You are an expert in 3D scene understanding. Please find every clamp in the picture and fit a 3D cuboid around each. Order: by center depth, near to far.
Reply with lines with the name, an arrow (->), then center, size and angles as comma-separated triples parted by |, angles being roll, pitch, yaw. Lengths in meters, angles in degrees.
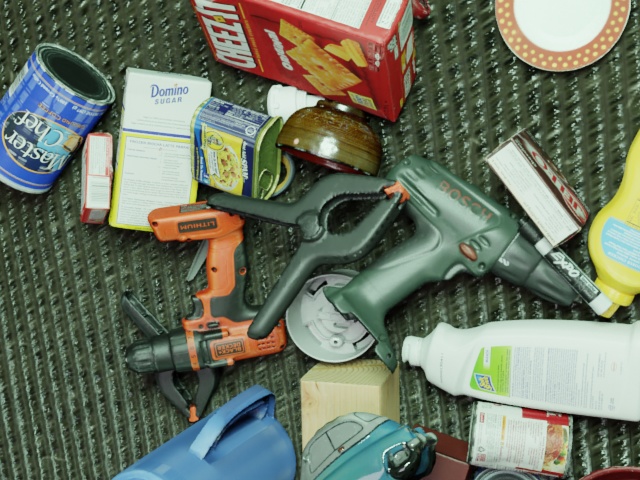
clamp -> -0.007, 0.001, 1.073 | 0.210, 0.036, 0.164 | -18, 71, 15
clamp -> -0.153, 0.125, 1.248 | 0.120, 0.039, 0.171 | -17, 101, 19

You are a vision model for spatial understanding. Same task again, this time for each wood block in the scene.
wood block -> 0.036, 0.243, 1.180 | 0.091, 0.090, 0.206 | 2, 101, 18

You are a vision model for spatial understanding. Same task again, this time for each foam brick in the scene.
foam brick -> 0.127, 0.245, 1.170 | 0.078, 0.051, 0.053 | 19, 108, 15

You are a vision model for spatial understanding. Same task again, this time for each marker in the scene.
marker -> 0.238, 0.024, 1.048 | 0.121, 0.020, 0.020 | 47, 111, 5

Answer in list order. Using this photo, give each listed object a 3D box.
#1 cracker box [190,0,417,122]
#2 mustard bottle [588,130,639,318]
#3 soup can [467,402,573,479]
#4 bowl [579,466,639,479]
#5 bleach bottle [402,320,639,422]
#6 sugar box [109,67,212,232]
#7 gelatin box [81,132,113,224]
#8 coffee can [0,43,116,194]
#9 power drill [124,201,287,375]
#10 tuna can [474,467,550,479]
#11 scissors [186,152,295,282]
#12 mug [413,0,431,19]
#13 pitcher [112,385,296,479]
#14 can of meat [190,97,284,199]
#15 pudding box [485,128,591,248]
cracker box -> -0.015, -0.209, 1.058 | 0.214, 0.164, 0.072 | 20, 74, 13
mustard bottle -> 0.319, -0.010, 1.045 | 0.096, 0.058, 0.192 | 24, 108, 6
soup can -> 0.208, 0.209, 1.116 | 0.102, 0.068, 0.068 | 7, 104, 8
bowl -> 0.326, 0.301, 1.111 | 0.162, 0.055, 0.162 | 4, 103, 18
bleach bottle -> 0.210, 0.122, 1.110 | 0.251, 0.068, 0.102 | 6, 103, 20
sugar box -> -0.179, -0.098, 1.187 | 0.093, 0.048, 0.176 | 6, 103, -16
gelatin box -> -0.253, -0.069, 1.208 | 0.030, 0.073, 0.089 | 3, 77, -16
coffee can -> -0.314, -0.137, 1.212 | 0.103, 0.102, 0.140 | 43, 111, 6
power drill -> -0.138, 0.054, 1.183 | 0.184, 0.057, 0.188 | -10, 107, -6
tuna can -> 0.207, 0.276, 1.158 | 0.086, 0.033, 0.086 | 4, 103, 18
scissors -> -0.088, -0.031, 1.203 | 0.096, 0.016, 0.202 | 19, 107, 15
mug -> 0.076, -0.272, 1.060 | 0.093, 0.081, 0.117 | -34, 89, 22
pitcher -> -0.129, 0.259, 1.158 | 0.145, 0.242, 0.149 | -19, 88, 23
can of meat -> -0.090, -0.095, 1.137 | 0.084, 0.057, 0.102 | 20, 134, 16
pudding box -> 0.217, -0.053, 1.054 | 0.039, 0.090, 0.113 | -40, 87, 22
